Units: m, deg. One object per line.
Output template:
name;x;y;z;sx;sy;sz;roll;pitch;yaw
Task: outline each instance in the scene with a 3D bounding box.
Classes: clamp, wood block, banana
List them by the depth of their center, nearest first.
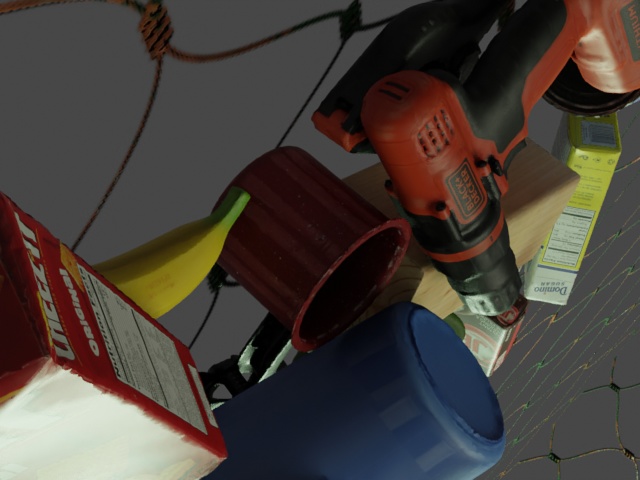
banana;-0.109;0.019;0.500;0.197;0.037;0.070;-21;128;-54
clamp;0.080;-0.118;0.630;0.209;0.036;0.165;-31;145;-36
clamp;-0.049;0.092;0.722;0.120;0.039;0.171;-28;160;-1
wood block;0.083;-0.008;0.750;0.205;0.091;0.090;-27;150;-45

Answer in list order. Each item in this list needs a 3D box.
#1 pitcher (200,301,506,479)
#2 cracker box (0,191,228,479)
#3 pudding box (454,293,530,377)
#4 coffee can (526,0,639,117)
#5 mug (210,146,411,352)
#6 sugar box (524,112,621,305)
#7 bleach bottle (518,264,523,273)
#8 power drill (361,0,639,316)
pitcher;-0.014;0.147;0.641;0.243;0.149;0.144;-36;149;21
cracker box;-0.142;0.079;0.415;0.164;0.072;0.213;-26;158;0
pudding box;0.110;0.051;0.874;0.039;0.114;0.090;-43;158;-25
coffee can;0.219;-0.150;0.757;0.140;0.103;0.103;-24;148;-48
mug;-0.004;0.001;0.606;0.093;0.081;0.117;-57;157;20
sugar box;0.222;-0.037;0.951;0.093;0.048;0.176;-76;173;-49
bleach bottle;0.154;0.016;0.976;0.102;0.068;0.251;-46;161;-11
power drill;0.120;-0.065;0.618;0.187;0.057;0.184;-47;135;-15
